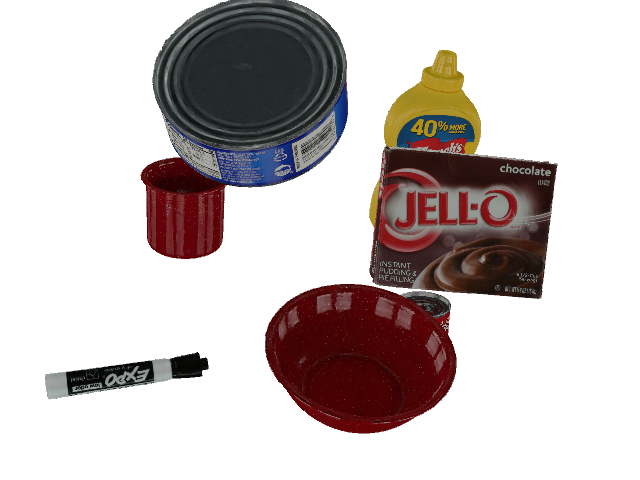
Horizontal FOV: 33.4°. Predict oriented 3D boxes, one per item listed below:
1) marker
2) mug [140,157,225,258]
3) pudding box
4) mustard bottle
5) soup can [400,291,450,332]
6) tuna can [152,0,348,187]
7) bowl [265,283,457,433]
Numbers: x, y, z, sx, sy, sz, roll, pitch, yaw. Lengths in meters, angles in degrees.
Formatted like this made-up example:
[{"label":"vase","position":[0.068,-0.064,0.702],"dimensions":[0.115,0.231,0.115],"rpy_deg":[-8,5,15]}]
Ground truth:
[{"label":"marker","position":[-0.145,0.101,0.804],"dimensions":[0.121,0.020,0.020],"rpy_deg":[-7,1,-11]},{"label":"mug","position":[-0.146,-0.039,1.143],"dimensions":[0.093,0.081,0.117],"rpy_deg":[-3,29,-14]},{"label":"pudding box","position":[0.093,-0.013,0.702],"dimensions":[0.113,0.090,0.039],"rpy_deg":[5,10,-2]},{"label":"mustard bottle","position":[0.110,-0.096,1.067],"dimensions":[0.096,0.192,0.058],"rpy_deg":[3,27,-11]},{"label":"soup can","position":[0.119,0.121,1.279],"dimensions":[0.068,0.102,0.068],"rpy_deg":[1,23,-1]},{"label":"tuna can","position":[-0.030,-0.067,0.480],"dimensions":[0.086,0.086,0.034],"rpy_deg":[0,-31,5]},{"label":"bowl","position":[0.031,0.110,0.906],"dimensions":[0.162,0.055,0.162],"rpy_deg":[5,39,-4]}]
